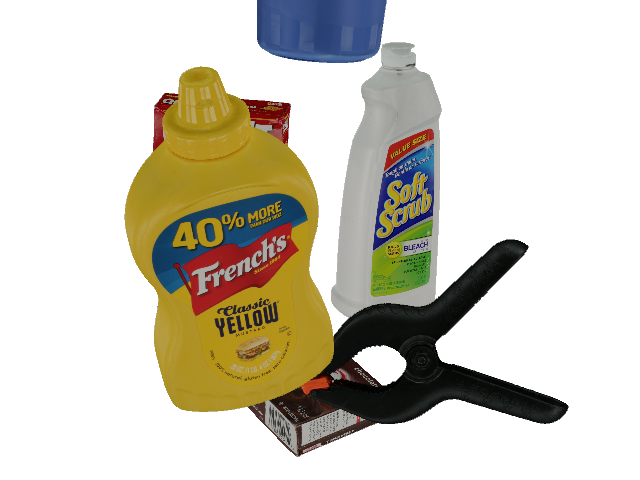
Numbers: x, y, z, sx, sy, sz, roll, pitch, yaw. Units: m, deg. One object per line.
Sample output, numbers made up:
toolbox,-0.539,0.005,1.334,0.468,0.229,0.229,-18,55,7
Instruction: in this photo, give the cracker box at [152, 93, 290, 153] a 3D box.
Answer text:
cracker box,-0.127,-0.069,1.349,0.164,0.214,0.072,5,22,2

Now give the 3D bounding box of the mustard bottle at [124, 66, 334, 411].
mustard bottle,-0.047,0.000,0.541,0.096,0.191,0.058,-14,39,-11

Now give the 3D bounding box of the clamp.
clamp,0.075,0.083,0.697,0.171,0.120,0.039,-23,-7,10

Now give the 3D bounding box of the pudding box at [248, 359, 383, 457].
pudding box,-0.013,0.122,0.891,0.089,0.039,0.114,-18,38,-29

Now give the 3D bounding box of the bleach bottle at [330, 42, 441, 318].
bleach bottle,0.062,-0.056,0.991,0.102,0.251,0.068,-10,23,-24

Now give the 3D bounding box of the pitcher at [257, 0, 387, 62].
pitcher,0.012,-0.273,0.883,0.145,0.243,0.149,7,19,9
